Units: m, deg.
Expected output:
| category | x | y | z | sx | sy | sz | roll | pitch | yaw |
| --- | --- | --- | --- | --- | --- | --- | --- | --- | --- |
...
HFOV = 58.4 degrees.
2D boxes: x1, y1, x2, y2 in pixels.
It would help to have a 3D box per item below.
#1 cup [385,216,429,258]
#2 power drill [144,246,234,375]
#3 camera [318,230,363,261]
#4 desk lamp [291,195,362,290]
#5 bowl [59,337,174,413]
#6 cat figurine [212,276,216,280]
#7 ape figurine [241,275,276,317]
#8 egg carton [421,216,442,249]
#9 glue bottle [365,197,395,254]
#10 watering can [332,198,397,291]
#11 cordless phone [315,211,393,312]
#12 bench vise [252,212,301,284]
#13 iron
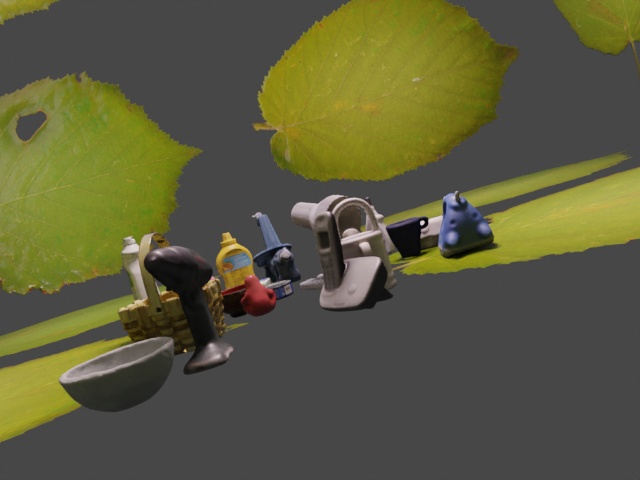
| category | x | y | z | sx | sy | sz | roll | pitch | yaw |
| --- | --- | --- | --- | --- | --- | --- | --- | --- | --- |
| cup | 0.234 | -0.007 | 1.466 | 0.118 | 0.095 | 0.091 | -18 | 5 | -17 |
| power drill | -0.212 | 0.107 | 0.944 | 0.075 | 0.208 | 0.229 | -16 | 4 | 1 |
| camera | 0.061 | 0.025 | 1.674 | 0.137 | 0.101 | 0.143 | -17 | 4 | -10 |
| desk lamp | 0.012 | 0.005 | 1.361 | 0.118 | 0.213 | 0.202 | -20 | 6 | -37 |
| bowl | -0.288 | 0.206 | 0.845 | 0.167 | 0.075 | 0.167 | -16 | 4 | 2 |
| cat figurine | -0.317 | 0.140 | 1.522 | 0.067 | 0.118 | 0.128 | -13 | 6 | 36 |
| ape figurine | -0.141 | 0.121 | 1.272 | 0.078 | 0.092 | 0.076 | -17 | 4 | 0 |
| egg carton | 0.291 | -0.017 | 1.554 | 0.150 | 0.069 | 0.107 | -15 | 5 | 17 |
| glue bottle | 0.160 | -0.040 | 1.653 | 0.078 | 0.173 | 0.037 | -13 | 6 | 36 |
| watering can | 0.077 | 0.012 | 1.154 | 0.101 | 0.194 | 0.172 | -19 | 5 | -26 |
| cordless phone | 0.046 | 0.035 | 1.036 | 0.094 | 0.185 | 0.147 | -20 | 6 | -38 |
| bench vise | -0.123 | 0.019 | 1.657 | 0.122 | 0.220 | 0.206 | -20 | 6 | -38 |
| iron | 0.320 | -0.048 | 1.357 | 0.118 | 0.141 | 0.258 | -16 | 4 | 3 |
